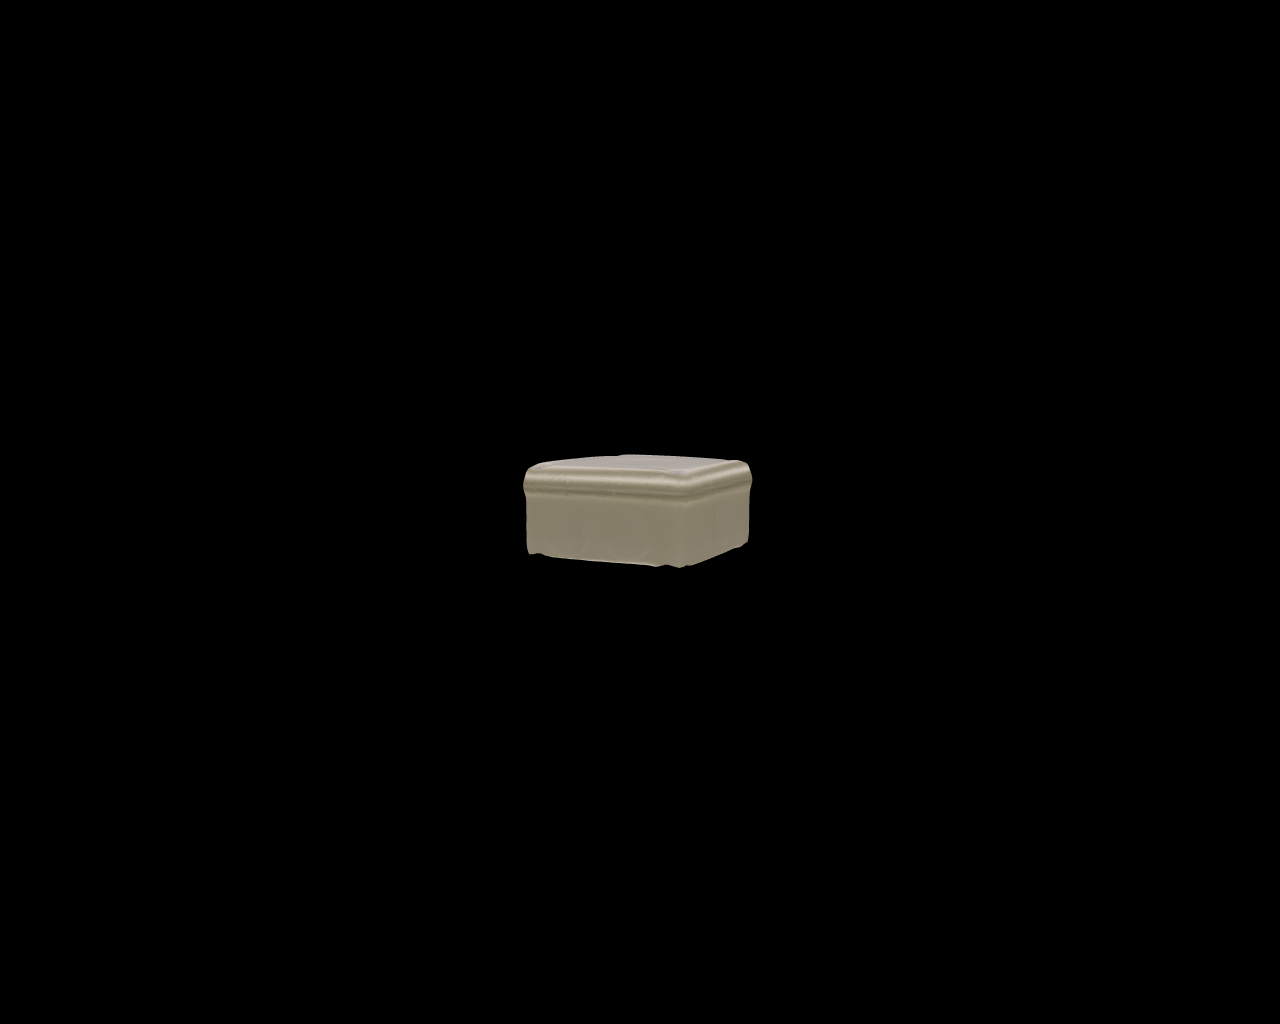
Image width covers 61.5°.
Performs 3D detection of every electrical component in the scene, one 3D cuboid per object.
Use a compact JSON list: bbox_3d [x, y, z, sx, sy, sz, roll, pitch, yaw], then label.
[{"bbox_3d":[0.001,-0.003,0.650,0.109,0.056,0.109,4,8,28],"label":"electrical component"}]
